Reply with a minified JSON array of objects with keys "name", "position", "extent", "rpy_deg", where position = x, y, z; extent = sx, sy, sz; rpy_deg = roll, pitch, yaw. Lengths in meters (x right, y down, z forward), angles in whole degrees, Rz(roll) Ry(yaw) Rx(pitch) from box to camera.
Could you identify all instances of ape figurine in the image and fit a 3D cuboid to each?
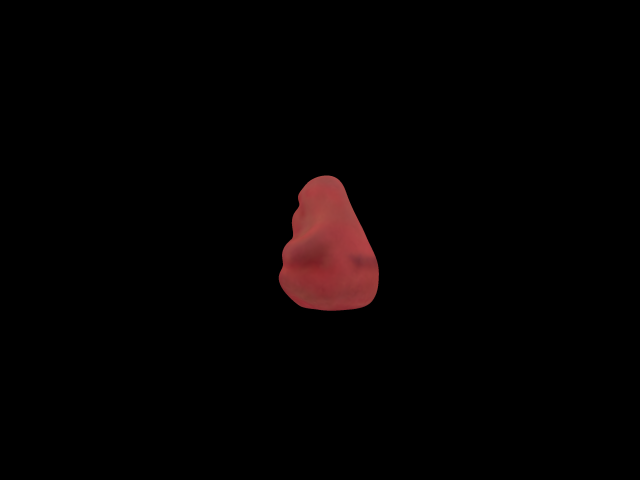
[{"name":"ape figurine","position":[0.004,0.001,0.400],"extent":[0.075,0.092,0.078],"rpy_deg":[0,0,44]}]
